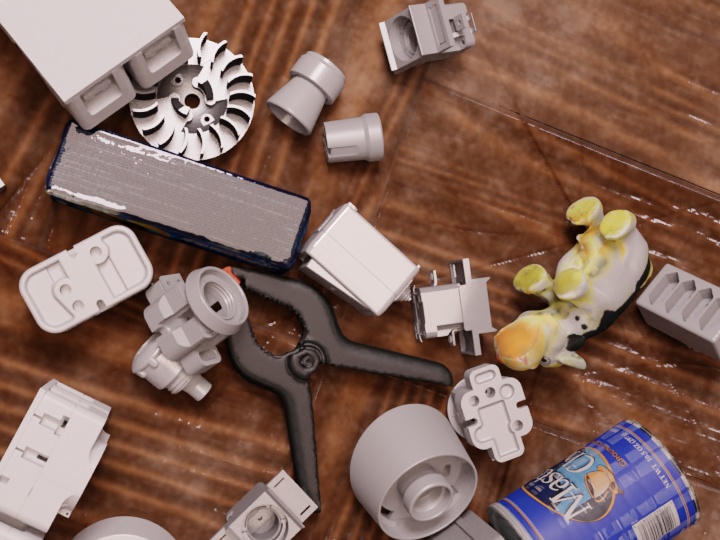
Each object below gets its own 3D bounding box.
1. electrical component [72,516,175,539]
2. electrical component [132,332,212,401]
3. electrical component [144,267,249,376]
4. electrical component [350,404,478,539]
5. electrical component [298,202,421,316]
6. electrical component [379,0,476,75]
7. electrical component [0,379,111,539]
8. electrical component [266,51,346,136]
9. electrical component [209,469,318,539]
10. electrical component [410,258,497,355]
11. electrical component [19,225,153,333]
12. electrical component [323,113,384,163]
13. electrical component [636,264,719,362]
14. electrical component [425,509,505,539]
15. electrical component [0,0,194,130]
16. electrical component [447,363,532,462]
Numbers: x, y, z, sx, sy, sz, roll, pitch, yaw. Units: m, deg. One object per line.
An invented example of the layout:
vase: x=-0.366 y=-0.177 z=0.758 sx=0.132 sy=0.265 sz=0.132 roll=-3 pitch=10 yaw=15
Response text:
electrical component: x=-0.186 y=0.251 z=0.835 sx=0.108 sy=0.060 sz=0.108 roll=0 pitch=88 yaw=-11
electrical component: x=-0.147 y=0.079 z=0.859 sx=0.062 sy=0.048 sz=0.048 roll=43 pitch=81 yaw=-14
electrical component: x=-0.124 y=0.033 z=0.832 sx=0.057 sy=0.058 sz=0.078 roll=-35 pitch=78 yaw=28
electrical component: x=0.044 y=0.168 z=0.878 sx=0.099 sy=0.064 sz=0.099 roll=-14 pitch=127 yaw=-20
electrical component: x=0.000 y=0.000 z=0.881 sx=0.096 sy=0.062 sz=0.061 roll=42 pitch=81 yaw=-7
electrical component: x=0.058 y=-0.196 z=0.898 sx=0.064 sy=0.081 sz=0.042 roll=-15 pitch=91 yaw=-34
electrical component: x=-0.251 y=0.181 z=0.803 sx=0.060 sy=0.105 sz=0.186 roll=28 pitch=83 yaw=-9
electrical component: x=-0.044 y=-0.146 z=0.887 sx=0.045 sy=0.045 sz=0.055 roll=37 pitch=81 yaw=-8
electrical component: x=-0.079 y=0.200 z=0.857 sx=0.081 sy=0.064 sz=0.042 roll=-43 pitch=97 yaw=-9
electrical component: x=0.076 y=0.033 z=0.905 sx=0.064 sy=0.042 sz=0.081 roll=-8 pitch=89 yaw=-11
electrical component: x=-0.212 y=0.008 z=0.841 sx=0.095 sy=0.059 sz=0.053 roll=-29 pitch=93 yaw=-11
electrical component: x=-0.006 y=-0.109 z=0.896 sx=0.046 sy=0.040 sz=0.040 roll=-7 pitch=89 yaw=-6
electrical component: x=0.296 y=0.047 z=0.936 sx=0.047 sy=0.083 sz=0.075 roll=-49 pitch=135 yaw=-9
electrical component: x=0.097 y=0.247 z=0.865 sx=0.057 sy=0.113 sz=0.078 roll=-35 pitch=94 yaw=-7
electrical component: x=-0.225 y=-0.208 z=0.821 sx=0.105 sy=0.060 sz=0.186 roll=-38 pitch=74 yaw=-10
electrical component: x=0.106 y=0.117 z=0.899 sx=0.058 sy=0.057 sz=0.078 roll=-18 pitch=91 yaw=-11
